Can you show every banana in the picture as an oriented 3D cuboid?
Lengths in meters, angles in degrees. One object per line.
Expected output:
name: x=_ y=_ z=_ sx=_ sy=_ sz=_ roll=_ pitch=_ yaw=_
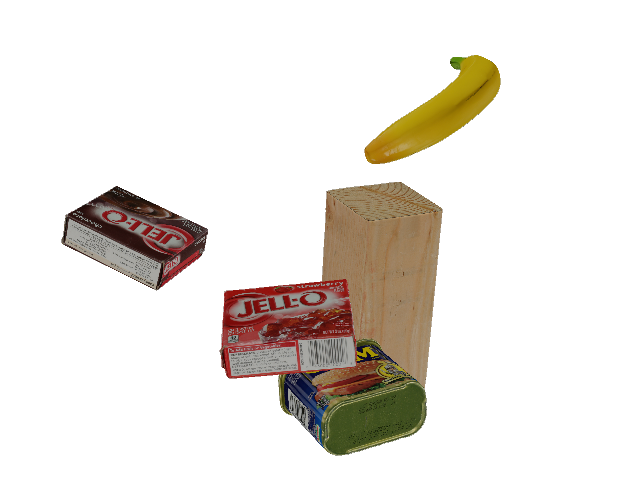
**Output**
banana: x=0.110 y=-0.117 z=0.926 sx=0.070 sy=0.037 sz=0.197 roll=-15 pitch=21 yaw=40

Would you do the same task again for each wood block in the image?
wood block: x=0.060 y=0.053 z=1.112 sx=0.090 sy=0.206 sz=0.091 roll=-8 pitch=25 yaw=-25

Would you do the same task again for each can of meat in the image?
can of meat: x=0.028 y=0.132 z=0.901 sx=0.102 sy=0.057 sz=0.084 roll=-12 pitch=24 yaw=-23

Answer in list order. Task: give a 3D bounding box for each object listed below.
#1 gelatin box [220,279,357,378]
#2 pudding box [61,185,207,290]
gelatin box: x=-0.022 y=0.059 z=0.725 sx=0.089 sy=0.030 sz=0.073 roll=-5 pitch=28 yaw=0
pudding box: x=-0.180 y=-0.004 z=1.041 sx=0.113 sy=0.039 sz=0.089 roll=23 pitch=27 yaw=14
